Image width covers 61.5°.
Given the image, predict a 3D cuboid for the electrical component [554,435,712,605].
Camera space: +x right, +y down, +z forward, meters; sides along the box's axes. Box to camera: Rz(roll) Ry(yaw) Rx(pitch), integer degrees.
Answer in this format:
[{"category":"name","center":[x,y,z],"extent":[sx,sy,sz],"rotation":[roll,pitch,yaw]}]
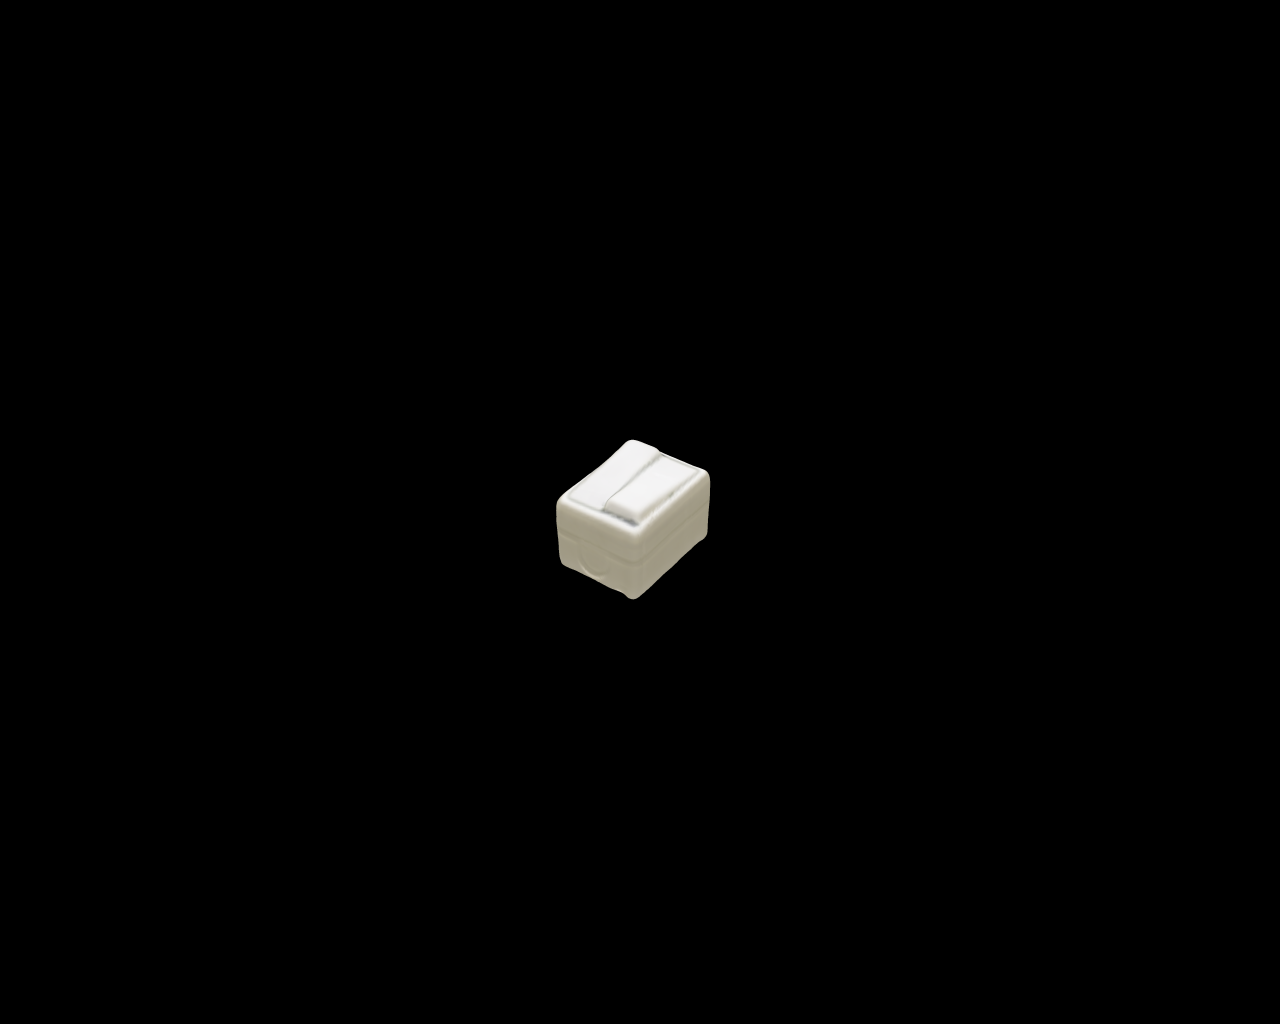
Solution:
[{"category":"electrical component","center":[0.001,-0.003,0.650],"extent":[0.062,0.061,0.096],"rotation":[25,45,28]}]
